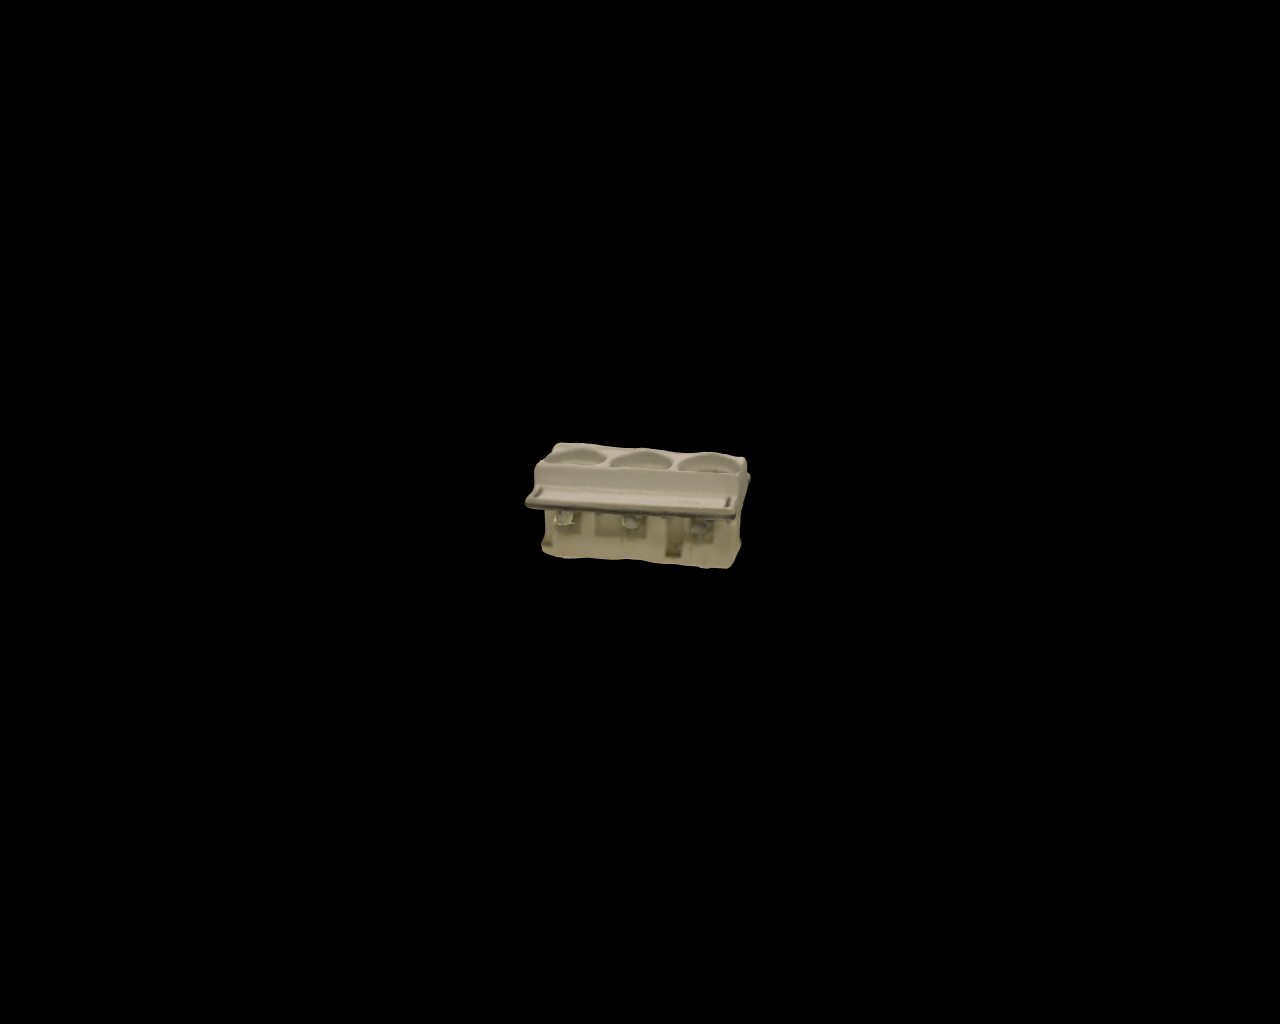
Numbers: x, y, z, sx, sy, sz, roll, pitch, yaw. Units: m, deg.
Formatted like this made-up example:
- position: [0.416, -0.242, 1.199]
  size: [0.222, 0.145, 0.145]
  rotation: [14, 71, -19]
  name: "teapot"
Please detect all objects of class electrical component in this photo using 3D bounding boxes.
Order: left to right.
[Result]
- position: [0.001, -0.003, 0.650]
  size: [0.121, 0.063, 0.079]
  rotation: [4, 20, 12]
  name: "electrical component"
